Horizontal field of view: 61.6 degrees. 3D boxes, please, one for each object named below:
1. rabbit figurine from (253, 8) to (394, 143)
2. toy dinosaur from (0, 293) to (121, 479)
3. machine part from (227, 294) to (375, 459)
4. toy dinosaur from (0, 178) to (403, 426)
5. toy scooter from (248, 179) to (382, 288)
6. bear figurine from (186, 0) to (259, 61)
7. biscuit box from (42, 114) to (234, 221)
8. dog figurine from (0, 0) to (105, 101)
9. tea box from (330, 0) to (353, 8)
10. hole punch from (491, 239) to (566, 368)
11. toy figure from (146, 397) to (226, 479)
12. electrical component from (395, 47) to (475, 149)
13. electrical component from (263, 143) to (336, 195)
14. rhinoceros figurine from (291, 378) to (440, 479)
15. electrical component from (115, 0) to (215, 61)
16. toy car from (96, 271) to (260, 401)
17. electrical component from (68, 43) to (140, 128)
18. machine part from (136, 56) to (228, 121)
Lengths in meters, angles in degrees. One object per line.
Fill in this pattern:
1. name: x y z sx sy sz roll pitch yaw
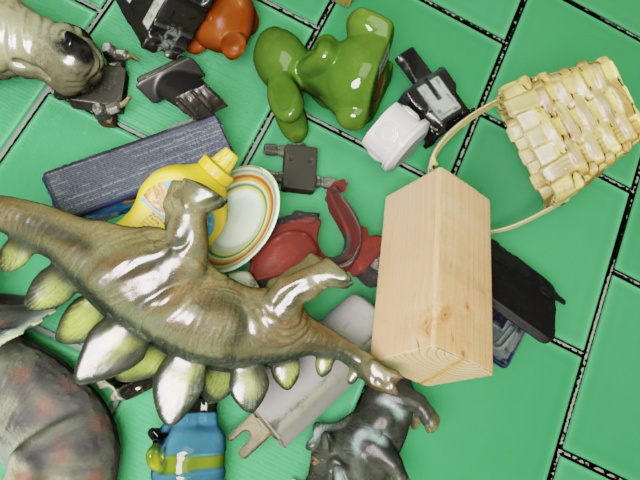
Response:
1. rabbit figurine: -0.008 -0.200 0.671 0.170 0.121 0.159 19 80 13
2. toy dinosaur: -0.275 0.184 0.515 0.192 0.131 0.404 -41 93 -16
3. machine part: -0.001 0.140 0.591 0.243 0.079 0.079 -40 87 -16
4. toy dinosaur: -0.141 0.043 0.482 0.471 0.105 0.198 28 82 -4
5. toy scooter: -0.001 -0.002 0.627 0.184 0.075 0.135 -9 78 -16
6. bear figurine: -0.093 -0.320 0.677 0.132 0.120 0.195 -5 107 -53
7. biscuit box: -0.202 -0.077 0.615 0.203 0.059 0.063 -23 83 -15
8. dog figurine: -0.352 -0.194 0.588 0.190 0.172 0.121 40 29 -6
9. tea box: 0.043 -0.392 0.678 0.068 0.169 0.098 23 72 -5
10. hole punch: 0.216 0.077 0.652 0.142 0.092 0.116 34 43 2
11. toy figure: -0.134 0.247 0.534 0.082 0.089 0.180 3 78 -3
12. electrical component: 0.138 -0.190 0.711 0.075 0.047 0.119 -38 86 -17
13. electrical component: -0.026 -0.090 0.670 0.094 0.021 0.063 7 75 -8
14. rhinoceros figurine: 0.044 0.227 0.581 0.112 0.073 0.190 40 73 -1
15. electrical component: -0.182 -0.298 0.632 0.058 0.115 0.134 9 45 -52
16. toy car: -0.150 0.101 0.569 0.202 0.056 0.073 -28 88 3
17. electrical component: -0.257 -0.187 0.638 0.078 0.045 0.102 11 75 -9
18. machine part: -0.163 -0.179 0.628 0.084 0.039 0.139 -30 43 -20
